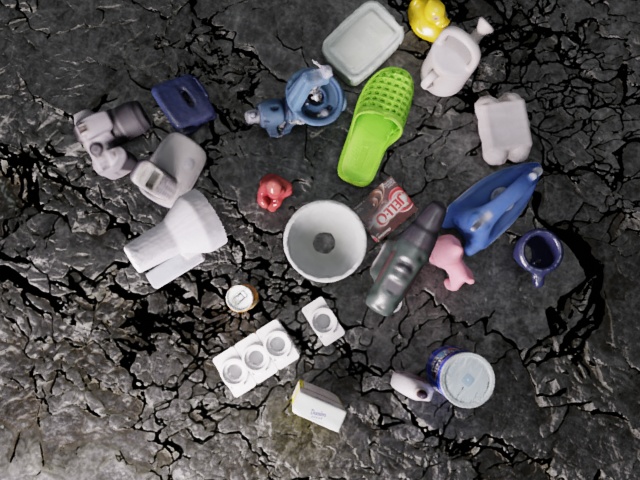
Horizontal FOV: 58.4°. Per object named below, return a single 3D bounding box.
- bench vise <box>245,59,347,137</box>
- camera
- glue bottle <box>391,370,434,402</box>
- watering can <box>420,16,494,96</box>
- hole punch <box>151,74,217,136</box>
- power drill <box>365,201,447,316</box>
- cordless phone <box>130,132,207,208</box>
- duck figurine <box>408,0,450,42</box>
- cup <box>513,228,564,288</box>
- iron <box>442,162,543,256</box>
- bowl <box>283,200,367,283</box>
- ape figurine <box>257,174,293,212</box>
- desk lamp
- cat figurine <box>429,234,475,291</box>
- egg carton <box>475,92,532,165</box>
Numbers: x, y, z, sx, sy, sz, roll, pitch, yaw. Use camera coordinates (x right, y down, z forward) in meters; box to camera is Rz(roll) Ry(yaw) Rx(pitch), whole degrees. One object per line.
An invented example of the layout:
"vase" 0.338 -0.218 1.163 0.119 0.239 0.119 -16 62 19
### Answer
"bench vise" -0.039 -0.266 1.119 0.207 0.219 0.121 -36 87 -4
"camera" -0.413 -0.217 1.164 0.137 0.101 0.143 -27 86 -4
"glue bottle" 0.185 0.287 1.103 0.078 0.173 0.037 16 85 0
"watering can" 0.272 -0.375 1.150 0.101 0.194 0.173 24 85 1
"hole punch" -0.278 -0.284 1.178 0.101 0.091 0.108 -34 87 -4
"power drill" 0.158 0.036 1.105 0.075 0.208 0.230 29 85 1
"cordless phone" -0.301 -0.147 1.119 0.094 0.185 0.148 27 85 1
"duck figurine" 0.235 -0.480 1.212 0.077 0.086 0.104 -41 87 -4
"cup" 0.435 0.039 1.170 0.091 0.095 0.118 2 85 -1
"iron" 0.372 -0.087 1.156 0.258 0.141 0.118 -41 87 -4
"bowl" 0.011 0.004 1.171 0.167 0.074 0.167 0 85 -2
"ape figurine" -0.094 -0.103 1.168 0.078 0.092 0.076 -13 86 -2
"desk lamp" -0.275 0.005 1.093 0.203 0.213 0.118 -33 87 -4
"cat figurine" 0.267 0.040 1.154 0.067 0.117 0.128 -35 87 -4
"egg carton" 0.385 -0.234 1.204 0.107 0.069 0.150 -9 86 -2
